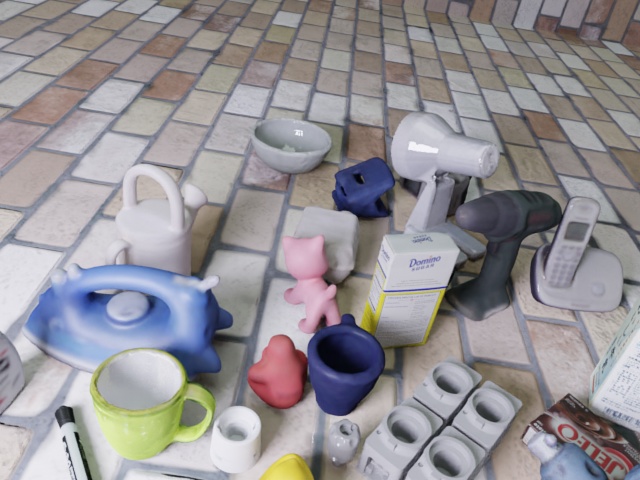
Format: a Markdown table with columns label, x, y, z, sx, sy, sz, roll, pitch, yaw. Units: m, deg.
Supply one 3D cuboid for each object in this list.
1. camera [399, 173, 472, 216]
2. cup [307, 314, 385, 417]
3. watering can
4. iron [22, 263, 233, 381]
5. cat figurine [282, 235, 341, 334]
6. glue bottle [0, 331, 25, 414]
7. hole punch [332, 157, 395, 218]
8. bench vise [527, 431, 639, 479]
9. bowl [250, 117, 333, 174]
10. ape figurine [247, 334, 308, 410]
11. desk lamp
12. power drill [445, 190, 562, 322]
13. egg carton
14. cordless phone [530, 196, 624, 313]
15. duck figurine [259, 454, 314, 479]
| label | x | y | z | sx | sy | sz | roll | pitch | yaw |
| --- | --- | --- | --- | --- | --- | --- | --- | --- | --- |
| camera | 0.255 | -0.133 | 1.151 | 0.137 | 0.101 | 0.142 | -15 | 42 | -31 |
| cup | 0.026 | 0.155 | 0.694 | 0.091 | 0.095 | 0.117 | 9 | 35 | -2 |
| watering can | -0.225 | -0.021 | 0.790 | 0.101 | 0.194 | 0.173 | 11 | 35 | 2 |
| iron | -0.237 | 0.082 | 0.689 | 0.258 | 0.141 | 0.118 | 8 | 35 | -3 |
| cat figurine | -0.010 | 0.050 | 0.812 | 0.067 | 0.118 | 0.127 | -9 | 40 | -25 |
| glue bottle | -0.350 | 0.112 | 0.589 | 0.037 | 0.173 | 0.078 | 13 | 35 | 4 |
| hole punch | 0.079 | -0.098 | 1.066 | 0.101 | 0.091 | 0.108 | -2 | 37 | -17 |
| bench vise | 0.303 | 0.244 | 0.532 | 0.207 | 0.220 | 0.122 | 19 | 36 | 12 |
| bowl | -0.061 | -0.181 | 1.160 | 0.167 | 0.075 | 0.167 | 7 | 35 | -5 |
| ape figurine | -0.047 | 0.150 | 0.685 | 0.078 | 0.092 | 0.076 | -2 | 37 | -17 |
| desk lamp | 0.215 | -0.097 | 0.992 | 0.118 | 0.213 | 0.202 | -21 | 45 | -36 |
| power drill | 0.261 | 0.015 | 0.852 | 0.230 | 0.208 | 0.075 | -18 | 44 | -34 |
| egg carton | 0.008 | 0.003 | 0.925 | 0.107 | 0.069 | 0.150 | 11 | 35 | 1 |
| cordless phone | 0.422 | 0.022 | 0.904 | 0.147 | 0.185 | 0.094 | 6 | 35 | -6 |
| duck figurine | -0.032 | 0.247 | 0.557 | 0.077 | 0.086 | 0.104 | 11 | 35 | 2 |
